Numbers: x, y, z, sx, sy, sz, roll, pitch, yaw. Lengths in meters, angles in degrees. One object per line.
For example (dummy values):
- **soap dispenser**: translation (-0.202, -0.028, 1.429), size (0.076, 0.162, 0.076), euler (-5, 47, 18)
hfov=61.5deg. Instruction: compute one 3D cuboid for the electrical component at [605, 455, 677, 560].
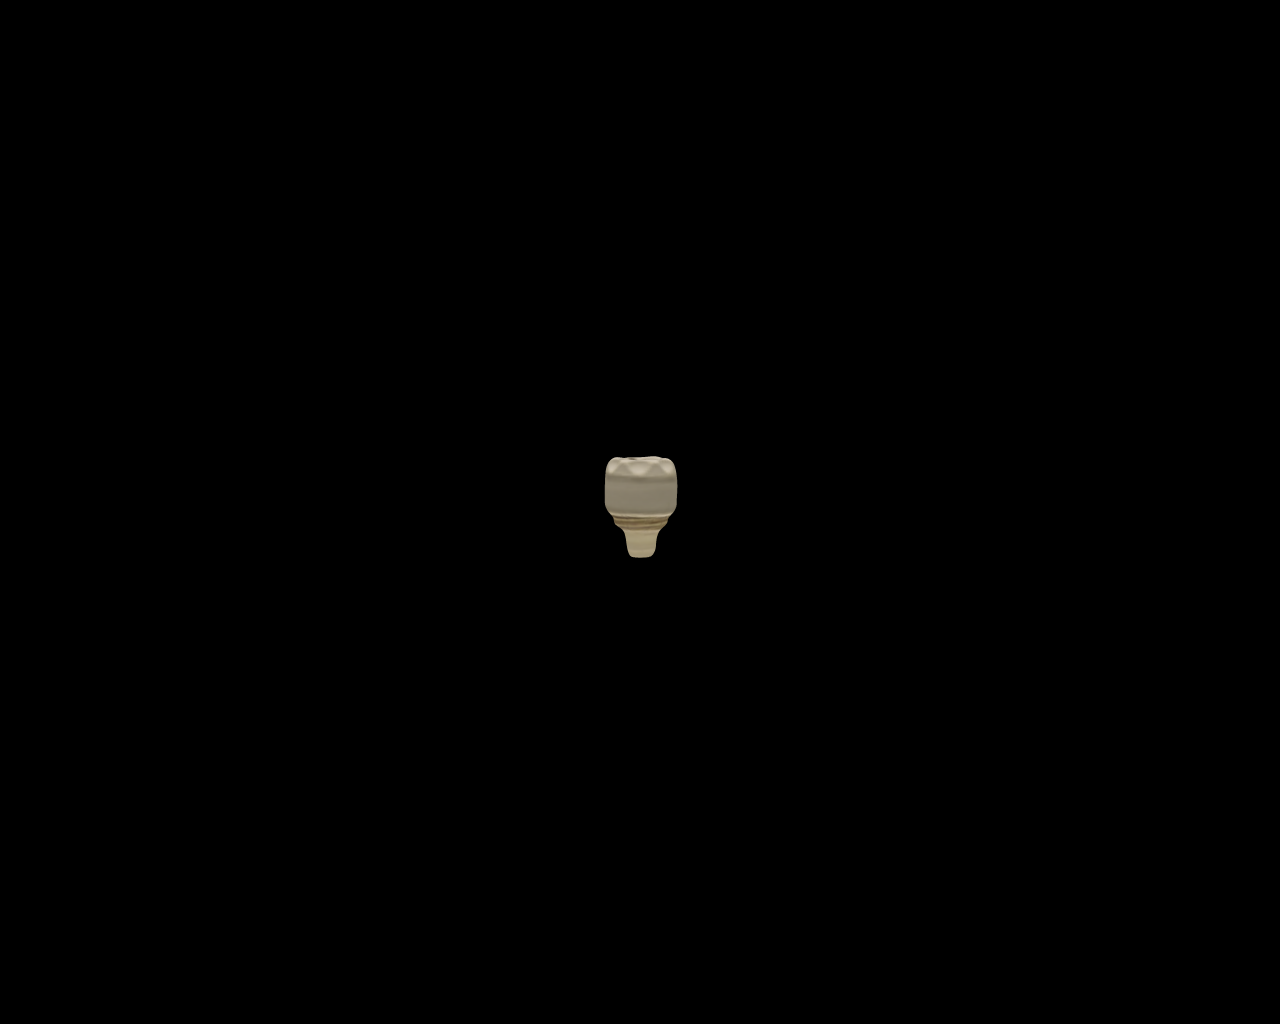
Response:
- **electrical component**: translation (0.001, -0.003, 0.650), size (0.043, 0.062, 0.043), euler (0, 7, 0)
